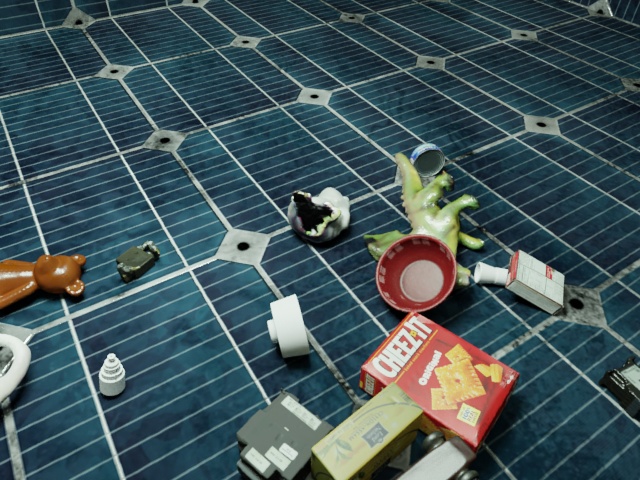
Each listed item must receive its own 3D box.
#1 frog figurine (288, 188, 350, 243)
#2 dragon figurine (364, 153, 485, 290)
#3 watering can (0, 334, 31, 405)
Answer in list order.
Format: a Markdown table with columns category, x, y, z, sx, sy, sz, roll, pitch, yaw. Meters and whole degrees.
| category | x | y | z | sx | sy | sz | roll | pitch | yaw |
| --- | --- | --- | --- | --- | --- | --- | --- | --- | --- |
| frog figurine | 0.004 | -0.059 | 1.181 | 0.137 | 0.122 | 0.160 | 4 | 6 | 15 |
| dragon figurine | 0.208 | -0.038 | 1.148 | 0.244 | 0.119 | 0.418 | -26 | 48 | -16 |
| watering can | -0.635 | 0.261 | 0.792 | 0.349 | 0.101 | 0.229 | -15 | 45 | -18 |
